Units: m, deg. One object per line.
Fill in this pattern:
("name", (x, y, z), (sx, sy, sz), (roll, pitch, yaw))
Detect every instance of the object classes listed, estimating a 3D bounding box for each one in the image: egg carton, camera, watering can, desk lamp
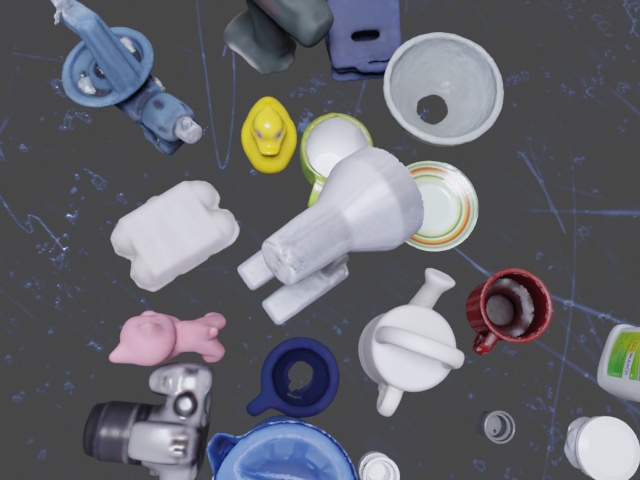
("egg carton", (-0.187, -0.008, 0.740), (0.150, 0.069, 0.107), (-34, 82, -11))
("camera", (-0.201, 0.213, 0.675), (0.137, 0.101, 0.143), (7, 77, -3))
("watering can", (0.107, 0.119, 0.672), (0.101, 0.194, 0.173), (2, 78, -4))
("desk lamp", (0.006, 0.002, 0.679), (0.203, 0.213, 0.118), (-37, 83, -11))

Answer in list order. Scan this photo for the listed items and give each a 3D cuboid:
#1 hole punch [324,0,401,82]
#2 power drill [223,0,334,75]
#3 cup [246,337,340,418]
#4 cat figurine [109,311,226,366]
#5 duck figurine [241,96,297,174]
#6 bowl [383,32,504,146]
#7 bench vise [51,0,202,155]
("hole punch", (0.063, -0.287, 0.809), (0.108, 0.091, 0.101), (-9, 79, -6))
("power drill", (-0.085, -0.316, 0.743), (0.229, 0.208, 0.076), (39, 78, 5))
("cup", (-0.036, 0.175, 0.699), (0.118, 0.095, 0.091), (-34, 82, -10))
("cat figurine", (-0.181, 0.117, 0.689), (0.128, 0.117, 0.067), (-4, 78, -5))
("duck figurine", (-0.069, -0.151, 0.772), (0.077, 0.086, 0.104), (-1, 78, -5))
("bowl", (0.166, -0.200, 0.807), (0.167, 0.074, 0.167), (1, 78, -4))
("bench vise", (-0.231, -0.209, 0.703), (0.207, 0.219, 0.121), (20, 77, 0))
